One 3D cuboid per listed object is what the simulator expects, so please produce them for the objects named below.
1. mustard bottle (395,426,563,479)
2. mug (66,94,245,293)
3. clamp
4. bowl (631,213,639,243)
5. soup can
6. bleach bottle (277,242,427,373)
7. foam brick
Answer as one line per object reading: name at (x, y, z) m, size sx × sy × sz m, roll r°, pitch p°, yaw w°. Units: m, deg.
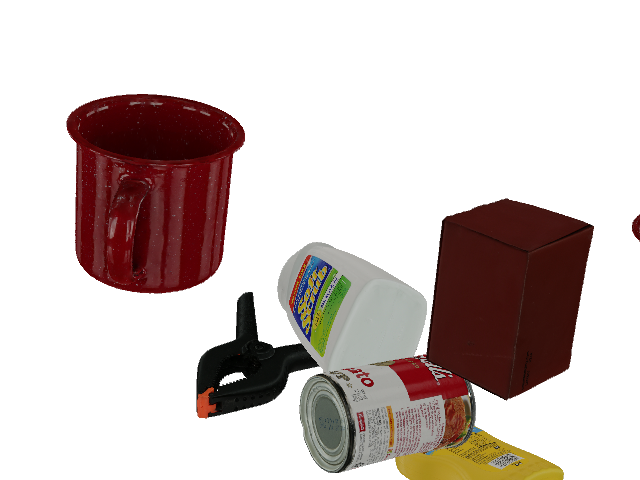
mustard bottle at (0.129, 0.209, 1.020) m, size 0.096 × 0.058 × 0.192 m, roll -15°, pitch 24°, yaw -38°
mug at (-0.091, -0.019, 0.567) m, size 0.093 × 0.081 × 0.117 m, roll 8°, pitch 28°, yaw 0°
clamp at (-0.054, 0.126, 1.119) m, size 0.165 × 0.036 × 0.209 m, roll 15°, pitch 29°, yaw 19°
bowl at (0.416, 0.015, 1.149) m, size 0.162 × 0.055 × 0.162 m, roll -1°, pitch 25°, yaw 0°
soup can at (0.045, 0.117, 0.729) m, size 0.102 × 0.068 × 0.069 m, roll -6°, pitch 3°, yaw -30°
bleach bottle at (0.009, 0.060, 0.945) m, size 0.068 × 0.102 × 0.251 m, roll 22°, pitch 1°, yaw -20°
foam brick at (0.089, 0.026, 0.508) m, size 0.052 × 0.078 × 0.051 m, roll -16°, pitch 30°, yaw -41°
